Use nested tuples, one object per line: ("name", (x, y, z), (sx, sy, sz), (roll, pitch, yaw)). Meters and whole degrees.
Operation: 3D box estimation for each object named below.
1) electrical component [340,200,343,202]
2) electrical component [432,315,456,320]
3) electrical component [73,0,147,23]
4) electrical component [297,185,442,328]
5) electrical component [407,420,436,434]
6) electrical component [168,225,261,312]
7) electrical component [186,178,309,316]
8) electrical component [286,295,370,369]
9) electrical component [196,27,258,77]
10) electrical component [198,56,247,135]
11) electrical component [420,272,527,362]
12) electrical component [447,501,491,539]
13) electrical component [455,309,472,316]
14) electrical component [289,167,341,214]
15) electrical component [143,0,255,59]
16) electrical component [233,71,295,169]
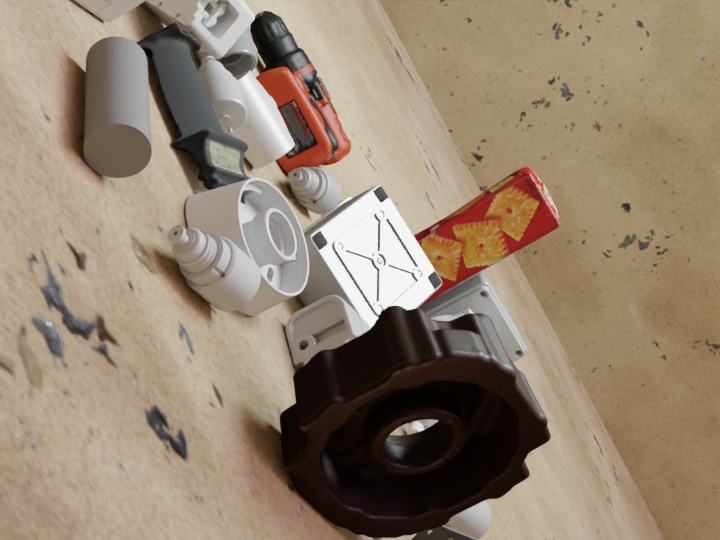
("electrical component", (-0.008, -0.048, 1.142), (0.065, 0.044, 0.044), (33, 31, -57))
("electrical component", (0.069, 0.091, 1.035), (0.064, 0.099, 0.099), (62, 11, 28))
("electrical component", (-0.186, -0.239, 0.782), (0.096, 0.062, 0.061), (66, 13, 16))
("electrical component", (0.000, 0.000, 0.917), (0.109, 0.056, 0.108), (-39, 100, -43))
("electrical component", (0.067, 0.161, 0.993), (0.066, 0.048, 0.055), (60, 20, -13))
("electrical component", (-0.097, -0.004, 0.696), (0.078, 0.040, 0.040), (47, 20, -50))
("electrical component", (-0.083, -0.017, 0.781), (0.099, 0.064, 0.099), (45, 34, -43))
("electrical component", (-0.014, 0.076, 0.829), (0.059, 0.054, 0.095), (46, 20, -51))
("electrical component", (-0.123, -0.203, 0.978), (0.055, 0.055, 0.047), (31, 38, -67))
("electrical component", (-0.121, -0.150, 0.906), (0.040, 0.040, 0.078), (46, 21, -52))
("electrical component", (0.120, 0.071, 1.246), (0.108, 0.109, 0.056), (57, 11, -23))
("electrical component", (0.084, 0.213, 0.962), (0.065, 0.044, 0.044), (42, 23, -45))
("electrical component", (0.104, 0.086, 1.174), (0.061, 0.096, 0.061), (57, 14, -19))
("electrical component", (-0.048, -0.081, 1.051), (0.040, 0.040, 0.078), (67, 13, 20))
("electrical component", (-0.137, -0.219, 0.893), (0.089, 0.050, 0.056), (37, -4, 36))
("electrical component", (-0.095, -0.140, 0.977), (0.077, 0.043, 0.079), (58, 13, -17))
